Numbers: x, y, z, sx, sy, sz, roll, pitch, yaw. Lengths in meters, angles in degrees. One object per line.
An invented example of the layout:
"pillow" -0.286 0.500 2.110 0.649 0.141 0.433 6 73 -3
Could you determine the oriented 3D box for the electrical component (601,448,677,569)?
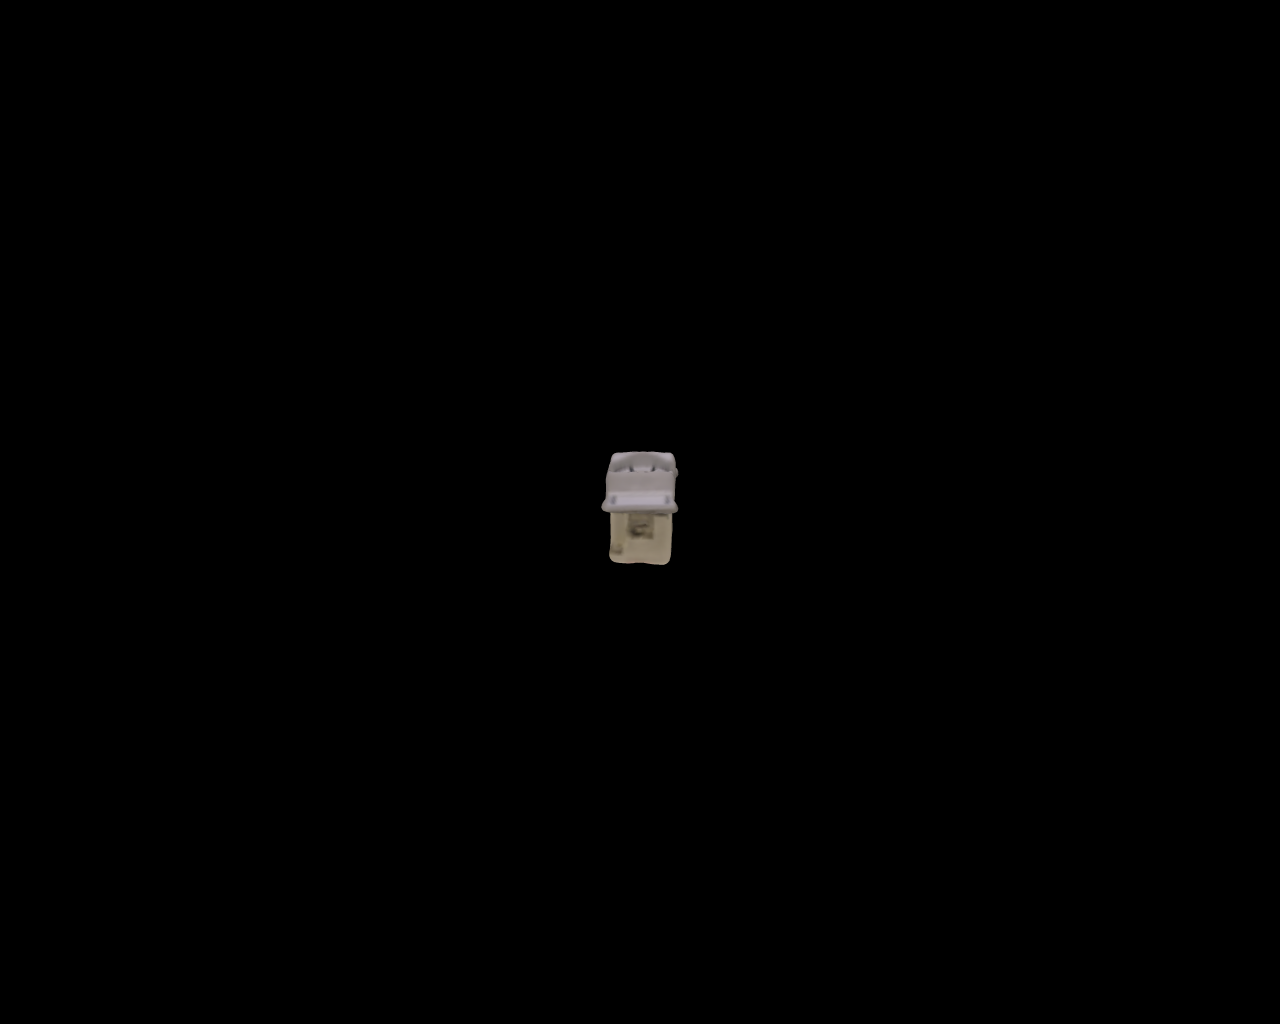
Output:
"electrical component" 0.001 -0.003 0.650 0.042 0.063 0.081 1 20 3
